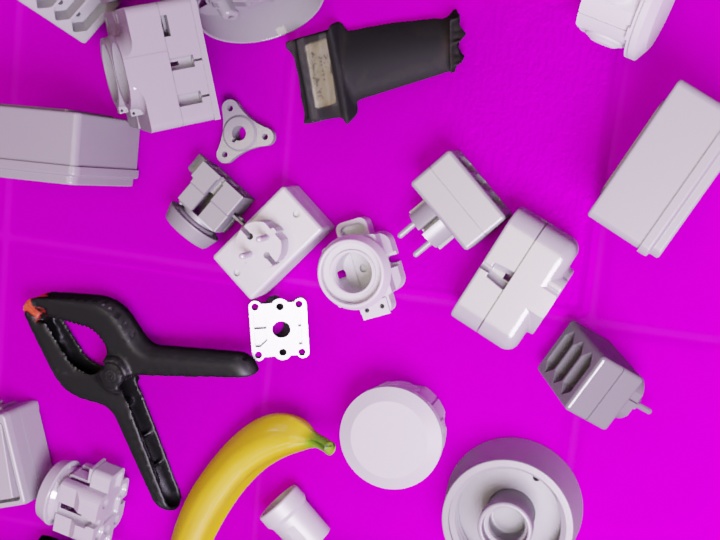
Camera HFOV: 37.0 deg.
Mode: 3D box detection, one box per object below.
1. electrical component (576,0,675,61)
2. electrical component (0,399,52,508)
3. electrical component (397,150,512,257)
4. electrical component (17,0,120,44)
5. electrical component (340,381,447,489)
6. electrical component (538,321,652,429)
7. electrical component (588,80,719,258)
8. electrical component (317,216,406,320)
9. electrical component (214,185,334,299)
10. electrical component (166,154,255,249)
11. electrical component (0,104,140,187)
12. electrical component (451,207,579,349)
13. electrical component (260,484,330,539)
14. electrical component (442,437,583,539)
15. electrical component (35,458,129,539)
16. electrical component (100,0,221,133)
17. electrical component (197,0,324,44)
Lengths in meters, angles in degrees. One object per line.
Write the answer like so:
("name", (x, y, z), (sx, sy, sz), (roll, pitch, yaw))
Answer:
("electrical component", (0.189, -0.191, 0.749), (0.051, 0.080, 0.080), (26, 102, 16))
("electrical component", (-0.313, 0.155, 0.928), (0.062, 0.061, 0.096), (-12, 93, 16))
("electrical component", (0.063, -0.042, 0.814), (0.077, 0.047, 0.065), (-40, 86, 15))
("electrical component", (-0.246, -0.238, 0.865), (0.047, 0.083, 0.075), (-43, 46, 15))
("electrical component", (0.028, 0.126, 0.840), (0.080, 0.051, 0.080), (2, 97, 14))
("electrical component", (0.183, 0.084, 0.792), (0.077, 0.065, 0.047), (29, 104, -20))
("electrical component", (0.212, -0.069, 0.741), (0.056, 0.109, 0.108), (35, 104, 11))
("electrical component", (0.000, 0.000, 0.830), (0.058, 0.057, 0.078), (-16, 92, 16))
("electrical component", (-0.073, -0.020, 0.837), (0.083, 0.076, 0.047), (-44, 85, 15))
("electrical component", (-0.122, -0.051, 0.863), (0.066, 0.048, 0.055), (42, 97, 6))
("electrical component", (-0.247, -0.100, 0.858), (0.109, 0.109, 0.056), (7, 95, 14))
("electrical component", (0.119, 0.008, 0.802), (0.059, 0.054, 0.095), (33, 104, 9))
("electrical component", (-0.052, 0.205, 0.877), (0.040, 0.040, 0.046), (-42, 91, 15))
("electrical component", (0.114, 0.188, 0.820), (0.108, 0.060, 0.108), (2, 96, 14))
("electrical component", (-0.237, 0.195, 0.914), (0.057, 0.058, 0.078), (18, 109, 12))
("electrical component", (-0.164, -0.200, 0.801), (0.060, 0.105, 0.186), (-15, 105, -18))
("electrical component", (-0.083, -0.215, 0.809), (0.099, 0.099, 0.064), (-28, 83, 16))
